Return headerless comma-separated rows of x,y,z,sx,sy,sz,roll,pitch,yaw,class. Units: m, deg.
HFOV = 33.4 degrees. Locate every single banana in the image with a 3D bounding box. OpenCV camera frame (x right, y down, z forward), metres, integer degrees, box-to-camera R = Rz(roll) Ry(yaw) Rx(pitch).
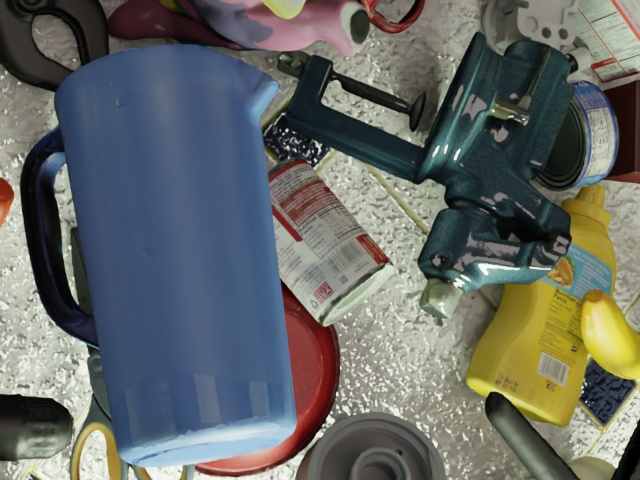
0.246,0.076,0.844,0.197,0.037,0.069,7,91,-52,banana

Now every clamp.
0.199,0.198,0.781,0.164,0.036,0.210,2,83,-15,clamp
-0.206,-0.158,0.708,0.120,0.039,0.171,-30,100,-11,clamp

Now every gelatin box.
0.236,-0.174,0.865,0.030,0.073,0.089,-45,103,-18,gelatin box

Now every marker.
0.170,-0.126,0.865,0.121,0.020,0.020,-27,97,-21,marker

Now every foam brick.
0.266,-0.088,0.884,0.052,0.051,0.078,2,87,-21,foam brick

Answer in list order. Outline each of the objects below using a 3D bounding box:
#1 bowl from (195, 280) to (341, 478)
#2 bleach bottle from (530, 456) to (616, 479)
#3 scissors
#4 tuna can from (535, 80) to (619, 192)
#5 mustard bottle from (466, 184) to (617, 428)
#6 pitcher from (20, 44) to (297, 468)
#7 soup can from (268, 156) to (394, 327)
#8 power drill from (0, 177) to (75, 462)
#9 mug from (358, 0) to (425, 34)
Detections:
-0.050,0.090,0.748,0.161,0.055,0.162,1,86,-21,bowl
0.114,0.241,0.803,0.250,0.068,0.102,-10,88,-19,bleach bottle
-0.128,0.093,0.718,0.096,0.016,0.202,2,87,12,scissors
0.195,-0.083,0.838,0.033,0.086,0.086,-11,91,-24,tuna can
0.186,0.043,0.841,0.096,0.058,0.191,29,77,-28,mustard bottle
-0.096,0.015,0.667,0.144,0.149,0.243,-1,71,-28,pitcher
-0.005,0.001,0.744,0.068,0.068,0.102,-36,77,-20,soup can
-0.233,0.053,0.646,0.184,0.057,0.188,4,107,-22,power drill
0.028,-0.200,0.774,0.117,0.093,0.081,40,69,-4,mug
